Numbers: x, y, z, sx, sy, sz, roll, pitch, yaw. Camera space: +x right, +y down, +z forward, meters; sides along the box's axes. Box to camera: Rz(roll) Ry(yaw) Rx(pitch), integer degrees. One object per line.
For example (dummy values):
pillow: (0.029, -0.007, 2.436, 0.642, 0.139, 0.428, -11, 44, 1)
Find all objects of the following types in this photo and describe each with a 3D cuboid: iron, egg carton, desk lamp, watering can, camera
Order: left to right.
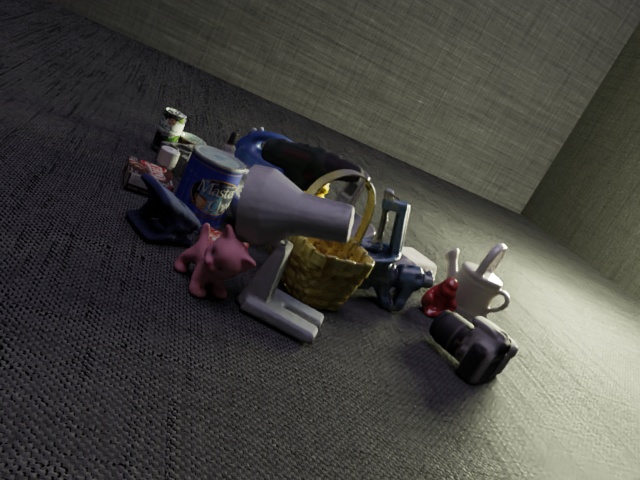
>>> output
iron: (-0.141, -0.239, 1.591, 0.258, 0.141, 0.119, 32, 18, 14)
desk lamp: (-0.050, 0.013, 0.880, 0.203, 0.213, 0.118, 28, 17, 2)
egg carton: (0.206, 0.065, 1.353, 0.151, 0.069, 0.107, 6, 27, -50)
camera: (0.286, 0.185, 1.075, 0.136, 0.101, 0.144, 39, 21, 33)
watering can: (0.355, 0.086, 1.301, 0.172, 0.194, 0.101, 29, 17, 7)

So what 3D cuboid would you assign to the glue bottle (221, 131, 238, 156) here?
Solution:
glue bottle: (-0.203, -0.142, 1.168, 0.078, 0.173, 0.037, 18, 19, -27)

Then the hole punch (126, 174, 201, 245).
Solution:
hole punch: (-0.258, -0.053, 0.972, 0.101, 0.091, 0.108, 7, 26, -48)

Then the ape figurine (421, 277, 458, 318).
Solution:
ape figurine: (0.266, 0.122, 1.241, 0.078, 0.092, 0.076, 28, 17, 3)

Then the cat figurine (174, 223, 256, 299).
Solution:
cat figurine: (-0.154, 0.023, 0.860, 0.067, 0.117, 0.127, 10, 24, -43)

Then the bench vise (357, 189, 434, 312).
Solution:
bench vise: (0.139, 0.016, 1.139, 0.208, 0.219, 0.121, 19, 19, -25)

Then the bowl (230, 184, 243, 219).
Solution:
bowl: (-0.118, -0.046, 1.183, 0.167, 0.074, 0.167, 25, 17, -8)

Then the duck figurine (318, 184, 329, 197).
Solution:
duck figurine: (-0.007, -0.140, 1.599, 0.078, 0.086, 0.104, 19, 19, -24)

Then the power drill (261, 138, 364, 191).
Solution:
power drill: (-0.042, -0.117, 1.275, 0.229, 0.208, 0.076, 29, 17, 7)

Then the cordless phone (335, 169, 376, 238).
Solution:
cordless phone: (0.080, -0.066, 1.348, 0.094, 0.185, 0.147, 8, 26, -47)
